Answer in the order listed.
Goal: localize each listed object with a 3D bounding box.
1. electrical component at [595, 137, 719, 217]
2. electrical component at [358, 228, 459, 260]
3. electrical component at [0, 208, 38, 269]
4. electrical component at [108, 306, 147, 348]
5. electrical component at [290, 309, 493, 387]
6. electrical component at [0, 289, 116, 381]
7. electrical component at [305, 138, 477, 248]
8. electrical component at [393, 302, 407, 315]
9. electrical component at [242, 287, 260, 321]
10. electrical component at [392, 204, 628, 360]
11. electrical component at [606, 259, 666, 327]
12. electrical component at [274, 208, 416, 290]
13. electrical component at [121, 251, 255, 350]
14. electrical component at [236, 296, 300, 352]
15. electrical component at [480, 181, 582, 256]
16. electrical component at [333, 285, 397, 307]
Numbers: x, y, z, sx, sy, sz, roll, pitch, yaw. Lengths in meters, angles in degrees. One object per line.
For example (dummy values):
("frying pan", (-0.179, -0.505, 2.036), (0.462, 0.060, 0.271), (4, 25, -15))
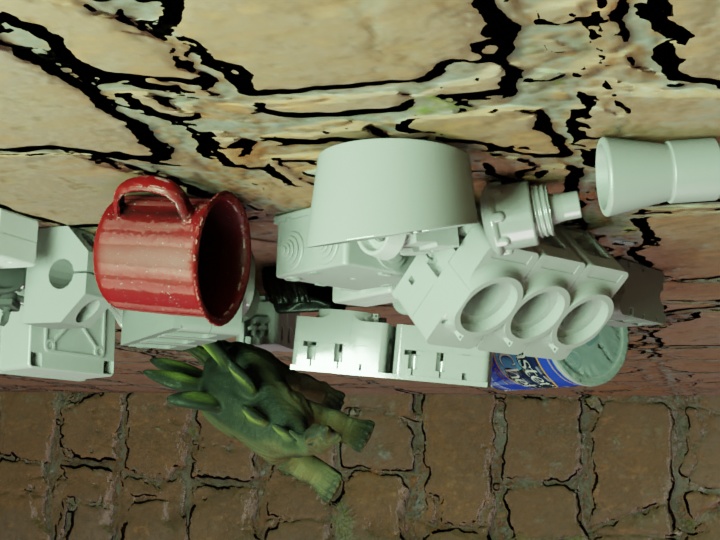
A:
("electrical component", (0.167, -0.054, 0.594), (0.065, 0.044, 0.044), (-4, 170, 3))
("electrical component", (0.030, -0.031, 0.728), (0.055, 0.048, 0.066), (-1, 173, -35))
("electrical component", (-0.299, -0.005, 0.832), (0.083, 0.075, 0.047), (-3, 169, 22))
("electrical component", (-0.188, 0.029, 0.984), (0.080, 0.051, 0.080), (-38, 160, -17))
("electrical component", (0.036, 0.077, 1.058), (0.186, 0.060, 0.105), (4, 174, 9))
("electrical component", (-0.292, 0.048, 1.037), (0.056, 0.108, 0.109), (-8, 166, 33))
("electrical component", (0.019, -0.039, 0.625), (0.099, 0.064, 0.099), (1, 170, 0))
("electrical component", (0.066, 0.027, 1.059), (0.078, 0.040, 0.040), (11, 166, -43))
("electrical component", (-0.152, 0.025, 1.070), (0.079, 0.043, 0.077), (-1, 169, 20))
("electrical component", (0.114, 0.013, 0.789), (0.150, 0.061, 0.089), (10, 123, -39))
("electrical component", (0.233, 0.023, 0.981), (0.056, 0.050, 0.089), (-7, 167, 40))
("electrical component", (-0.006, -0.016, 0.804), (0.100, 0.048, 0.100), (10, 167, -40))
("electrical component", (-0.142, 0.014, 0.871), (0.062, 0.089, 0.150), (7, 169, -26))
("electrical component", (-0.105, 0.062, 1.233), (0.050, 0.055, 0.089), (-1, 170, 13))
("electrical component", (0.110, -0.037, 0.689), (0.062, 0.048, 0.048), (-10, 167, 12))
("electrical component", (0.000, 0.000, 0.895), (0.076, 0.047, 0.083), (8, 168, -35))
